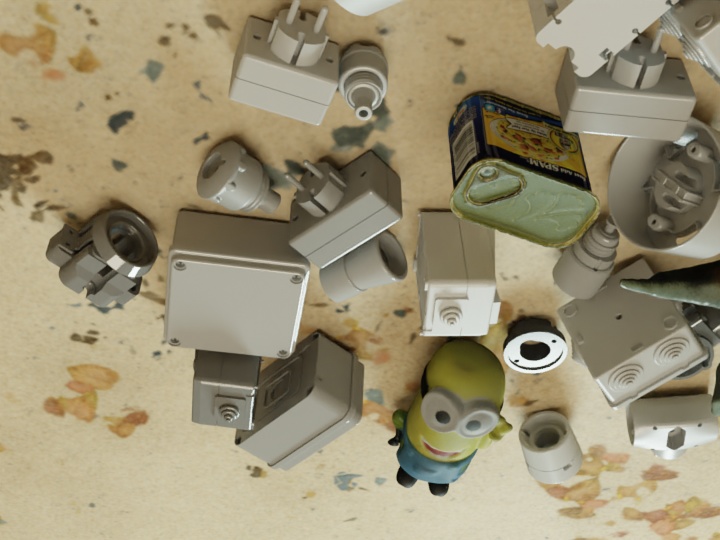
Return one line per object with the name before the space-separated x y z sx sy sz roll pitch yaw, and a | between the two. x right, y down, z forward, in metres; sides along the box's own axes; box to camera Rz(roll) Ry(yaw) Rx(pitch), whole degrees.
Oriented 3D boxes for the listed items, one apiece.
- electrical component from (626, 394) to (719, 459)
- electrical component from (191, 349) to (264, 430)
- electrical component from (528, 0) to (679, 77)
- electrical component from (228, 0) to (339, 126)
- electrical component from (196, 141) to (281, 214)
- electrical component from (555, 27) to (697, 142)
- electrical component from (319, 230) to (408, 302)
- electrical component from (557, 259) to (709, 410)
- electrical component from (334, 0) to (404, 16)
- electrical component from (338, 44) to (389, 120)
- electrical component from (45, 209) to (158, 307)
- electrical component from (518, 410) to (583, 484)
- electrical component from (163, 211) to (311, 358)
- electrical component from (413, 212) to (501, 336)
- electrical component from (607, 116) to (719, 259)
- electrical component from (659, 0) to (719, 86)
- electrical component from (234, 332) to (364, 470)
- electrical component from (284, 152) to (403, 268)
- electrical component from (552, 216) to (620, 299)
electrical component | 0.294 0.153 1.019 0.077 0.043 0.079 -5 136 5
electrical component | -0.116 0.090 0.917 0.061 0.096 0.061 7 134 -3
electrical component | 0.155 -0.177 0.677 0.050 0.055 0.089 30 128 -27
electrical component | -0.044 -0.146 0.714 0.066 0.047 0.076 15 133 -15
electrical component | -0.087 -0.063 0.801 0.048 0.048 0.062 -34 133 30
electrical component | 0.184 -0.133 0.728 0.083 0.047 0.075 5 135 -5
electrical component | 0.000 0.000 0.867 0.065 0.044 0.044 -25 130 29
electrical component | 0.218 0.050 0.870 0.100 0.099 0.048 -33 132 12
electrical component | 0.005 -0.201 0.627 0.064 0.099 0.099 -23 131 30
electrical component | 0.002 -0.124 0.726 0.035 0.061 0.035 0 135 0
electrical component | -0.196 -0.012 0.842 0.057 0.058 0.078 -32 127 32
electrical component | 0.181 0.168 1.027 0.055 0.055 0.047 -14 130 14
electrical component | -0.100 0.013 0.868 0.109 0.056 0.108 7 135 -7
electrical component | 0.076 0.007 0.834 0.061 0.096 0.061 0 135 -3
electrical component | 0.232 -0.058 0.772 0.064 0.099 0.099 15 133 -23
electrical component | 0.236 -0.167 0.657 0.100 0.099 0.048 -37 121 17
electrical component | -0.053 0.119 0.960 0.057 0.078 0.113 35 125 -26
electrical component | -0.023 -0.055 0.806 0.083 0.047 0.076 -31 128 27
electrical component | 0.184 -0.012 0.855 0.040 0.040 0.078 13 134 -13
